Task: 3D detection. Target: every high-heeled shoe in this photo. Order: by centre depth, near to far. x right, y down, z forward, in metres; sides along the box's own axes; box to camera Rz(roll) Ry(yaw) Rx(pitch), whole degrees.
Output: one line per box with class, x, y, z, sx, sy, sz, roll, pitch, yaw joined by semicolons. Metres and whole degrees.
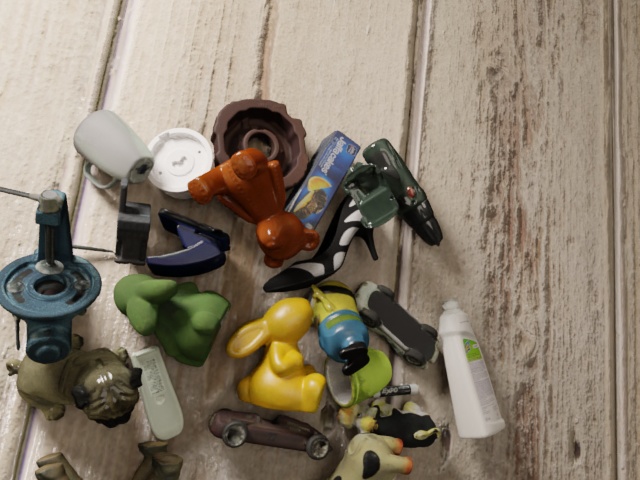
high-heeled shoe;-0.002;-0.003;0.943;0.249;0.086;0.145;-17;77;-24

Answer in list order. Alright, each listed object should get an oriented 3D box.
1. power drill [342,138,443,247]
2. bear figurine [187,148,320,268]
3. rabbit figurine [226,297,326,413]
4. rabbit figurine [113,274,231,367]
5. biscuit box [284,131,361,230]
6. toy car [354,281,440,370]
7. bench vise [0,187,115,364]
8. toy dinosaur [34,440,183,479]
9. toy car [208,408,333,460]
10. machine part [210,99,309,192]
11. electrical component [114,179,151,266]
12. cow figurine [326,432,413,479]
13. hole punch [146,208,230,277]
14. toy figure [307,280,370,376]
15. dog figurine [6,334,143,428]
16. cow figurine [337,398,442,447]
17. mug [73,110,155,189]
power drill;0.137;-0.076;0.968;0.207;0.086;0.232;-21;81;-55
bear figurine;-0.094;-0.039;0.837;0.195;0.120;0.132;63;20;-10
rabbit figurine;-0.065;0.174;0.859;0.162;0.122;0.173;11;91;-1
rabbit figurine;-0.233;0.109;0.793;0.170;0.159;0.121;24;81;-1
biscuit box;-0.003;-0.101;0.964;0.059;0.063;0.202;34;69;-15
toy car;0.140;0.156;0.982;0.201;0.056;0.073;42;61;-12
bench vise;-0.344;0.026;0.694;0.129;0.240;0.224;8;37;-15
toy dinosaur;-0.244;0.391;0.752;0.471;0.105;0.198;2;87;-14
toy car;-0.074;0.299;0.843;0.202;0.089;0.053;16;78;-18
machine part;-0.106;-0.158;0.935;0.179;0.056;0.179;4;78;-21
electrical component;-0.278;-0.030;0.801;0.048;0.075;0.119;7;111;-20
cow figurine;0.045;0.391;0.851;0.127;0.085;0.194;24;105;-13
hole punch;-0.201;0.019;0.824;0.116;0.142;0.092;18;72;-5
toy figure;0.034;0.139;0.885;0.089;0.180;0.082;5;117;-26
dog figurine;-0.327;0.183;0.703;0.172;0.190;0.121;2;79;-21
cow figurine;0.118;0.317;0.916;0.167;0.098;0.068;11;88;-21
mug;-0.312;-0.124;0.813;0.107;0.081;0.109;37;100;15
